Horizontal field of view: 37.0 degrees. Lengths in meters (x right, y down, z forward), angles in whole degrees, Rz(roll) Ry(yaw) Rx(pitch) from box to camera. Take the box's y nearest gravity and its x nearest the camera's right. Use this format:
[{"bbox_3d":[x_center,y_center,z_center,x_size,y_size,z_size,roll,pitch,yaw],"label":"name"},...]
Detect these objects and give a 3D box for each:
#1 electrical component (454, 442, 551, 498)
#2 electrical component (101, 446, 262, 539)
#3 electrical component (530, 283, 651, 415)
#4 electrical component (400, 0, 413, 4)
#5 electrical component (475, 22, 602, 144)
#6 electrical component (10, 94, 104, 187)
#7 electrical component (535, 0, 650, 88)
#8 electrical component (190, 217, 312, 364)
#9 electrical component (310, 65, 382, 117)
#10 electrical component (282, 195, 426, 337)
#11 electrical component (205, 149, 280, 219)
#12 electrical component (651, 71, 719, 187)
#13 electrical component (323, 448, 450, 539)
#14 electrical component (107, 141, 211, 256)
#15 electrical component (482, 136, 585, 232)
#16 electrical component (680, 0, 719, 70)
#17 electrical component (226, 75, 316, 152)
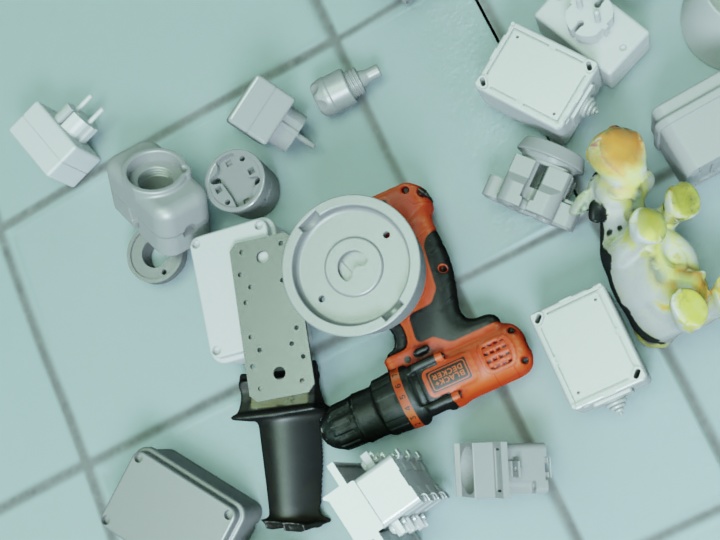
[{"bbox_3d":[0.110,0.154,0.833,0.064,0.081,0.042,-1,81,-13],"label":"electrical component"},{"bbox_3d":[-0.151,0.207,0.907,0.113,0.057,0.078,27,89,18],"label":"electrical component"},{"bbox_3d":[0.182,0.068,0.831,0.062,0.061,0.096,-27,73,13],"label":"electrical component"},{"bbox_3d":[0.034,-0.285,0.905,0.078,0.113,0.057,-42,70,6],"label":"electrical component"},{"bbox_3d":[0.152,-0.147,0.875,0.096,0.061,0.061,31,92,18],"label":"electrical component"},{"bbox_3d":[-0.271,-0.130,1.001,0.077,0.047,0.065,-44,72,5],"label":"electrical component"},{"bbox_3d":[0.186,-0.199,0.866,0.083,0.076,0.047,44,94,18],"label":"electrical component"},{"bbox_3d":[-0.094,0.019,0.921,0.078,0.057,0.113,-16,77,13],"label":"electrical component"},{"bbox_3d":[-0.010,-0.160,0.938,0.061,0.035,0.035,-26,75,8],"label":"electrical component"},{"bbox_3d":[0.000,0.000,0.835,0.108,0.060,0.108,-2,82,15],"label":"electrical component"},{"bbox_3d":[-0.101,-0.073,0.943,0.055,0.047,0.055,-3,80,16],"label":"electrical component"},{"bbox_3d":[0.285,-0.117,0.824,0.113,0.078,0.057,-29,77,10],"label":"electrical component"},{"bbox_3d":[0.024,0.175,0.828,0.063,0.121,0.078,-36,74,5],"label":"electrical component"},{"bbox_3d":[-0.177,-0.066,0.942,0.054,0.059,0.095,-32,57,-26],"label":"electrical component"},{"bbox_3d":[0.146,-0.072,0.867,0.078,0.058,0.057,24,91,18],"label":"electrical component"},{"bbox_3d":[0.310,-0.214,0.852,0.099,0.064,0.099,-2,71,5],"label":"electrical component"},{"bbox_3d":[-0.072,-0.129,0.939,0.077,0.066,0.047,33,91,-11],"label":"electrical component"}]
